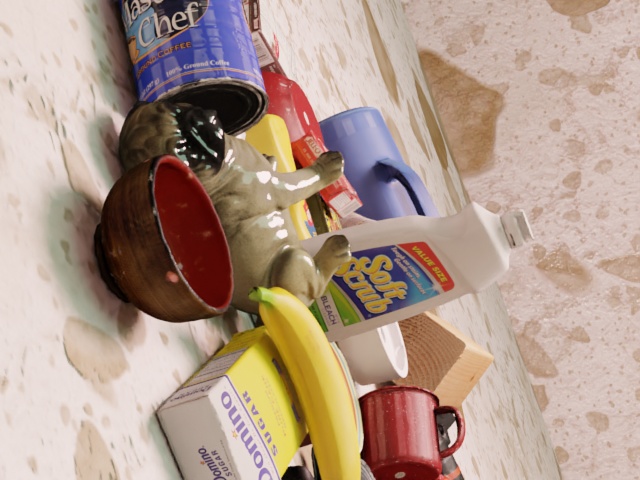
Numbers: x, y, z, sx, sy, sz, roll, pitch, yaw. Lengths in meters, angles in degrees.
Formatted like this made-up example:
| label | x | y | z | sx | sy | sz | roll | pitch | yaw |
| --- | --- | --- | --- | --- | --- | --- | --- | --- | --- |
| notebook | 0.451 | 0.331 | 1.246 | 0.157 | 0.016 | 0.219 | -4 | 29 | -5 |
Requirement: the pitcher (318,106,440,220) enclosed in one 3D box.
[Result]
| label | x | y | z | sx | sy | sz | roll | pitch | yaw |
| --- | --- | --- | --- | --- | --- | --- | --- | --- | --- |
| pitcher | 0.071 | -0.039 | 1.303 | 0.243 | 0.149 | 0.145 | 69 | 14 | 7 |

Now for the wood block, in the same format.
| label | x | y | z | sx | sy | sz | roll | pitch | yaw |
| --- | --- | --- | --- | --- | --- | --- | --- | --- | --- |
| wood block | 0.147 | 0.153 | 1.360 | 0.090 | 0.091 | 0.206 | 37 | 2 | 21 |

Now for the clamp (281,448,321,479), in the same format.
| label | x | y | z | sx | sy | sz | roll | pitch | yaw |
| --- | --- | --- | --- | --- | --- | --- | --- | --- | --- |
| clamp | 0.014 | 0.249 | 0.894 | 0.120 | 0.039 | 0.171 | -34 | 108 | -70 |

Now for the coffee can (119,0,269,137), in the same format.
| label | x | y | z | sx | sy | sz | roll | pitch | yaw |
| --- | --- | --- | --- | --- | --- | --- | --- | --- | --- |
| coffee can | -0.106 | -0.161 | 0.866 | 0.102 | 0.103 | 0.140 | 38 | 34 | -65 |

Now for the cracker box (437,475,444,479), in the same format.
| label | x | y | z | sx | sy | sz | roll | pitch | yaw |
| --- | --- | --- | --- | --- | --- | --- | --- | --- | --- |
| cracker box | 0.110 | 0.351 | 1.052 | 0.213 | 0.072 | 0.164 | -38 | 108 | -76 |

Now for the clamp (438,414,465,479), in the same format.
| label | x | y | z | sx | sy | sz | roll | pitch | yaw |
| --- | --- | --- | --- | --- | --- | --- | --- | --- | --- |
| clamp | 0.152 | 0.256 | 1.413 | 0.210 | 0.036 | 0.164 | 55 | 18 | -39 |

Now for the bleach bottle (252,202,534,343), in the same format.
| label | x | y | z | sx | sy | sz | roll | pitch | yaw |
| --- | --- | --- | --- | --- | --- | --- | --- | --- | --- |
| bleach bottle | 0.060 | 0.021 | 0.936 | 0.068 | 0.251 | 0.102 | -54 | 123 | -73 |

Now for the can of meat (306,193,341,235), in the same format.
| label | x | y | z | sx | sy | sz | roll | pitch | yaw |
| --- | --- | --- | --- | --- | --- | --- | --- | --- | --- |
| can of meat | -0.007 | 0.001 | 1.118 | 0.084 | 0.057 | 0.102 | 33 | 39 | -71 |

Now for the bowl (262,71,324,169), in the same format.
| label | x | y | z | sx | sy | sz | roll | pitch | yaw |
| --- | --- | --- | --- | --- | --- | --- | --- | --- | --- |
| bowl | -0.038 | -0.123 | 1.176 | 0.162 | 0.055 | 0.162 | -20 | 90 | -76 |

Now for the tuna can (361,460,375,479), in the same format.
| label | x | y | z | sx | sy | sz | roll | pitch | yaw |
| --- | --- | --- | --- | --- | --- | --- | --- | --- | --- |
| tuna can | 0.032 | 0.246 | 0.975 | 0.086 | 0.034 | 0.086 | -20 | 90 | -76 |

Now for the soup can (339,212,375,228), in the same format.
| label | x | y | z | sx | sy | sz | roll | pitch | yaw |
| --- | --- | --- | --- | --- | --- | --- | --- | --- | --- |
| soup can | 0.047 | 0.007 | 1.191 | 0.102 | 0.068 | 0.068 | 22 | -37 | 57 |

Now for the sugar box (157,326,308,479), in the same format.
| label | x | y | z | sx | sy | sz | roll | pitch | yaw |
| --- | --- | --- | --- | --- | --- | --- | --- | --- | --- |
| sugar box | -0.055 | 0.130 | 0.776 | 0.176 | 0.048 | 0.093 | -50 | 120 | -75 |

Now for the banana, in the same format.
| label | x | y | z | sx | sy | sz | roll | pitch | yaw |
| --- | --- | --- | --- | --- | --- | --- | --- | --- | --- |
| banana | -0.008 | 0.113 | 0.812 | 0.069 | 0.037 | 0.198 | -44 | 115 | -55 |

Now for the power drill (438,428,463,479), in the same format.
| label | x | y | z | sx | sy | sz | roll | pitch | yaw |
| --- | --- | --- | --- | --- | --- | --- | --- | --- | --- |
| power drill | 0.152 | 0.309 | 1.248 | 0.187 | 0.057 | 0.184 | -69 | 136 | -83 |

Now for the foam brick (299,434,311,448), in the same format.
| label | x | y | z | sx | sy | sz | roll | pitch | yaw |
| --- | --- | --- | --- | --- | --- | --- | --- | --- | --- |
| foam brick | -0.019 | 0.131 | 0.902 | 0.053 | 0.051 | 0.078 | -49 | 118 | -74 |

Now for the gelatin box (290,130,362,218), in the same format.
| label | x | y | z | sx | sy | sz | roll | pitch | yaw |
| --- | --- | --- | --- | --- | --- | --- | --- | --- | --- |
| gelatin box | 0.008 | -0.067 | 1.090 | 0.073 | 0.030 | 0.089 | 58 | 5 | 15 |

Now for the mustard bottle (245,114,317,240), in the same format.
| label | x | y | z | sx | sy | sz | roll | pitch | yaw |
| --- | --- | --- | --- | --- | --- | --- | --- | --- | --- |
| mustard bottle | -0.035 | -0.020 | 1.031 | 0.096 | 0.058 | 0.191 | 102 | -29 | -83 |

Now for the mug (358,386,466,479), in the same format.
| label | x | y | z | sx | sy | sz | roll | pitch | yaw |
| --- | --- | --- | --- | --- | --- | --- | --- | --- | --- |
| mug | 0.094 | 0.206 | 1.106 | 0.093 | 0.117 | 0.081 | 60 | 22 | -51 |

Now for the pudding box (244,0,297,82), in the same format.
| label | x | y | z | sx | sy | sz | roll | pitch | yaw |
| --- | --- | --- | --- | --- | --- | --- | --- | --- | --- |
| pudding box | -0.064 | -0.225 | 1.252 | 0.113 | 0.039 | 0.090 | 59 | 17 | -44 |
